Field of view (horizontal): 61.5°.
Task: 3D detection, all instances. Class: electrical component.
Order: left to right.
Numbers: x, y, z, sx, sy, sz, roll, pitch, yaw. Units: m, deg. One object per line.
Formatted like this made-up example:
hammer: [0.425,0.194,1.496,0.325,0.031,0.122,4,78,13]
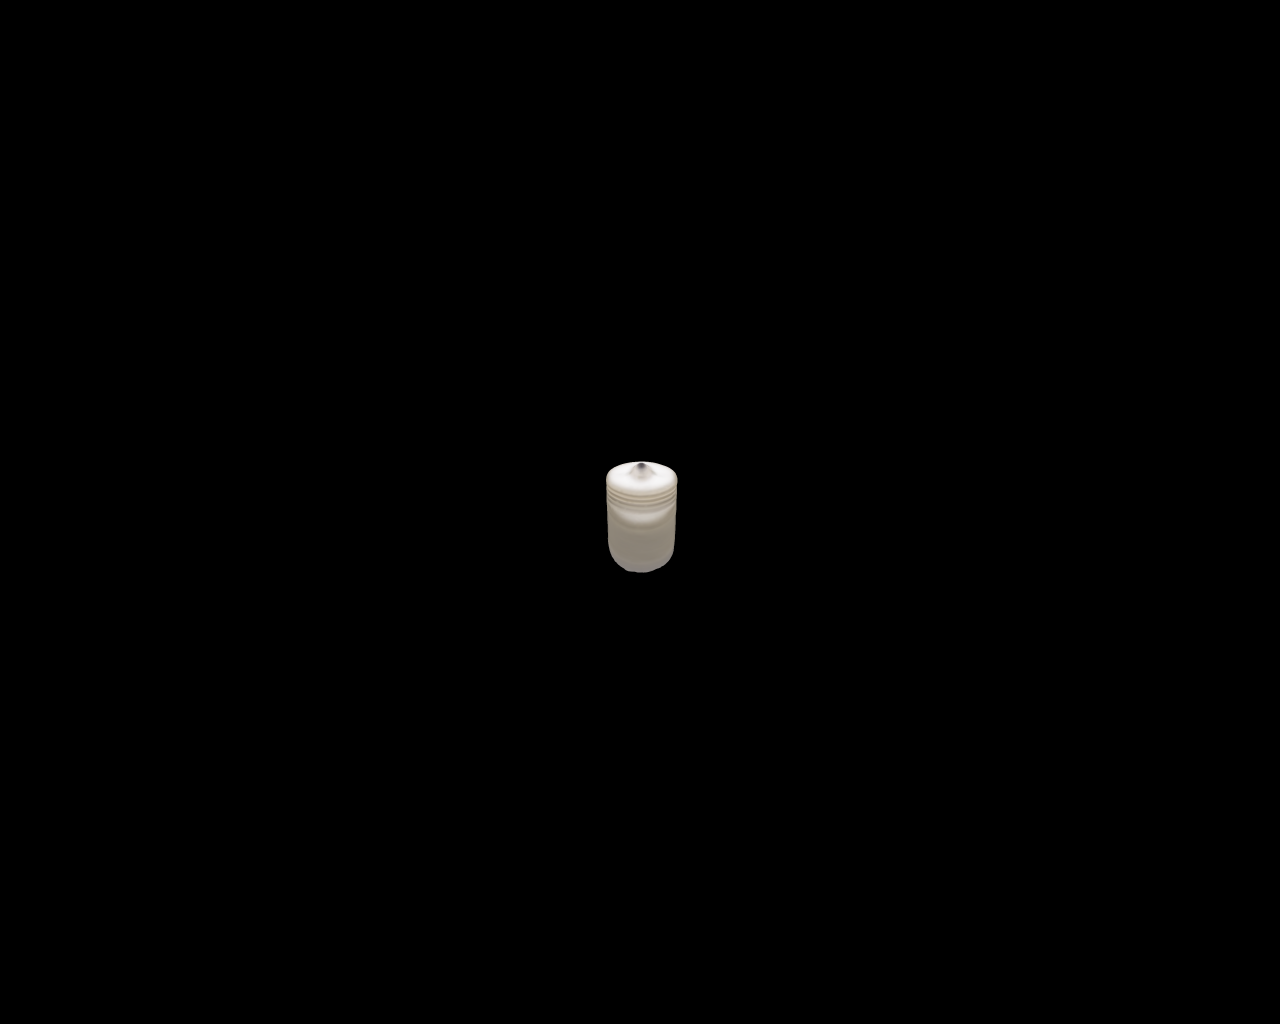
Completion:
electrical component: [0.001,-0.003,0.650,0.043,0.043,0.080,0,-39,0]
